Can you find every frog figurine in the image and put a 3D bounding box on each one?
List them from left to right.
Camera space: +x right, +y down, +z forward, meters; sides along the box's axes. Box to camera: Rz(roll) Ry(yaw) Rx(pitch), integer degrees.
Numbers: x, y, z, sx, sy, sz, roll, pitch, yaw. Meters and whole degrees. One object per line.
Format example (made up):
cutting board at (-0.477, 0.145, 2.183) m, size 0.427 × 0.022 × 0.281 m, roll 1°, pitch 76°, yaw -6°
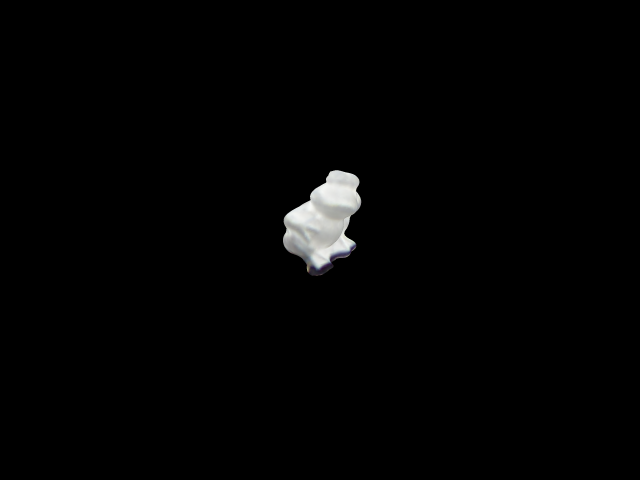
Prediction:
frog figurine at (0.003, -0.043, 0.850) m, size 0.138 × 0.156 × 0.124 m, roll -16°, pitch 32°, yaw -28°
